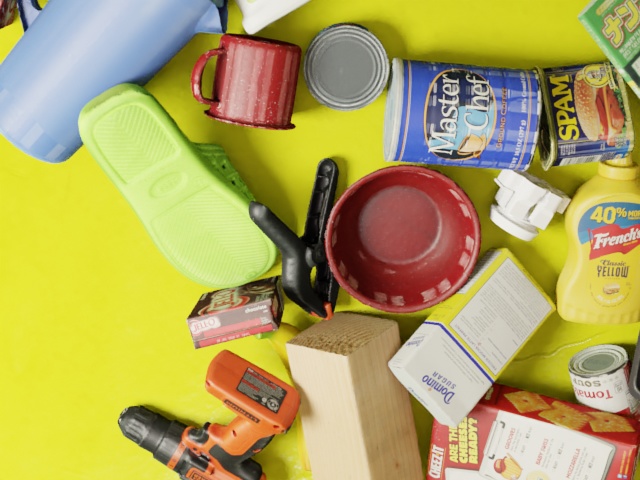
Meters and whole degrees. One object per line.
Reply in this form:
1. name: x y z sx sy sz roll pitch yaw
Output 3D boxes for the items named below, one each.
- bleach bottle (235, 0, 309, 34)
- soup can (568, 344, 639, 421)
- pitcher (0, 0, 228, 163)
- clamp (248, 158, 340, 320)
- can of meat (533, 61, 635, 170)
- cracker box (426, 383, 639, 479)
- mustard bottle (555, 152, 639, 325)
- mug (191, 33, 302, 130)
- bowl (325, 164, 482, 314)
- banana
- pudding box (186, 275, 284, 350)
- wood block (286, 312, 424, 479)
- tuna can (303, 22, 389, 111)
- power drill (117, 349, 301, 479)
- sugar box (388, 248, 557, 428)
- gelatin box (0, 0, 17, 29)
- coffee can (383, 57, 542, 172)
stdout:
1. bleach bottle: -0.086 -0.328 1.004 0.103 0.068 0.251 -28 100 14
2. soup can: 0.318 0.175 1.175 0.068 0.068 0.102 -17 108 6
3. pitcher: -0.219 -0.198 1.024 0.243 0.149 0.144 -44 137 16
4. clamp: -0.007 0.001 1.120 0.120 0.039 0.171 -37 128 -26
5. can of meat: 0.260 -0.126 1.063 0.084 0.057 0.102 -6 75 -1
6. cracker box: 0.229 0.253 1.164 0.214 0.072 0.164 13 110 22
7. mustard bottle: 0.305 -0.008 1.118 0.096 0.058 0.192 2 108 0
8. mug: -0.073 -0.157 1.045 0.117 0.093 0.081 0 106 -34
9. bowl: 0.085 -0.007 1.120 0.162 0.055 0.162 0 109 0
10. banana: -0.024 0.161 1.176 0.069 0.037 0.198 -36 120 -32
11. pudding box: -0.085 0.074 1.117 0.090 0.113 0.039 -13 98 5
12. wood block: 0.041 0.193 1.153 0.091 0.090 0.206 6 114 42
13. tuna can: 0.026 -0.175 1.074 0.086 0.033 0.086 0 109 0
14. power drill: -0.117 0.199 1.160 0.184 0.057 0.188 29 133 -4
15. sugar box: 0.161 0.101 1.125 0.176 0.048 0.093 -45 104 -13
16. gelatin box: -0.308 -0.249 1.029 0.030 0.073 0.089 17 107 -7
17. coffee can: 0.138 -0.123 1.055 0.140 0.103 0.103 4 109 -2
